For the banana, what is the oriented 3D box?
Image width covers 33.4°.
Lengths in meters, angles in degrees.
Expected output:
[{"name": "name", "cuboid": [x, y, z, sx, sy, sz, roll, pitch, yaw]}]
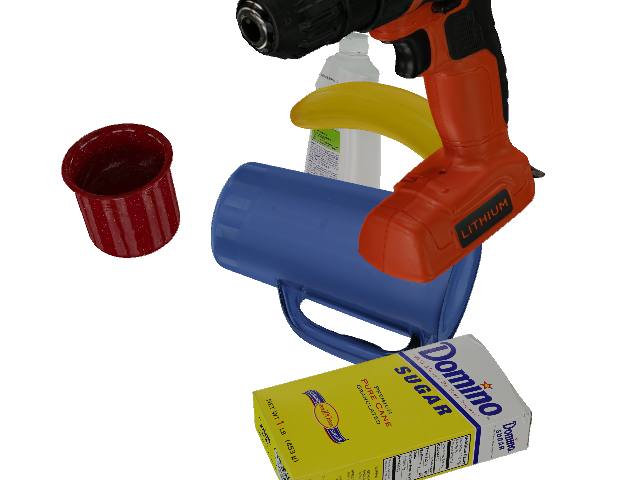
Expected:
[{"name": "banana", "cuboid": [0.053, -0.083, 0.811, 0.198, 0.070, 0.037, 34, 21, 33]}]

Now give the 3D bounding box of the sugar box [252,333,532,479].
[{"name": "sugar box", "cuboid": [0.049, 0.126, 0.754, 0.176, 0.048, 0.093, -16, 39, -14]}]

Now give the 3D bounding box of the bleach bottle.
[{"name": "bleach bottle", "cuboid": [0.028, -0.096, 1.156, 0.067, 0.251, 0.103, -9, 25, -36]}]

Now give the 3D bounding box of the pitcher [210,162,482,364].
[{"name": "pitcher", "cuboid": [0.020, 0.015, 0.995, 0.243, 0.145, 0.149, 16, 20, 18]}]

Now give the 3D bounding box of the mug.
[{"name": "mug", "cuboid": [-0.170, -0.047, 0.918, 0.093, 0.081, 0.117, -20, 48, -13]}]

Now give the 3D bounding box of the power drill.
[{"name": "power drill", "cuboid": [0.046, -0.075, 0.514, 0.184, 0.187, 0.057, -34, 43, -30]}]
